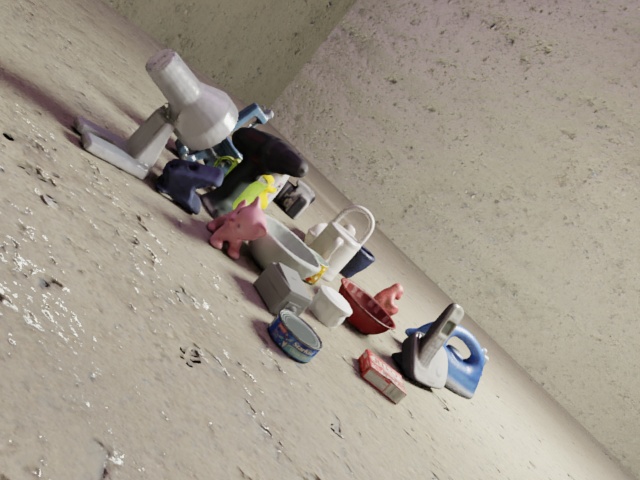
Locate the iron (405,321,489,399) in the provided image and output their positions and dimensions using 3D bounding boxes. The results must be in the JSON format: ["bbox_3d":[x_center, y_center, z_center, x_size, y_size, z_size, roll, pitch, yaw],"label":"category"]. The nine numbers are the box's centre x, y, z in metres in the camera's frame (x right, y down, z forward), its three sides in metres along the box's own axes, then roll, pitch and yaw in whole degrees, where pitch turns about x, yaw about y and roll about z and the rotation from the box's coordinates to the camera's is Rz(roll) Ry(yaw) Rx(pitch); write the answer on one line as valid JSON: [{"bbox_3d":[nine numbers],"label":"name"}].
[{"bbox_3d":[0.336,0.282,1.411,0.259,0.141,0.118,37,11,-23],"label":"iron"}]

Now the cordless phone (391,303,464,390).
[{"bbox_3d":[0.261,0.227,1.237,0.148,0.185,0.094,31,14,-46],"label":"cordless phone"}]

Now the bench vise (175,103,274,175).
[{"bbox_3d":[-0.221,-0.252,1.359,0.121,0.219,0.208,48,12,35],"label":"bench vise"}]

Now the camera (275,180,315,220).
[{"bbox_3d":[-0.087,-0.145,1.759,0.137,0.100,0.143,41,10,-4],"label":"camera"}]

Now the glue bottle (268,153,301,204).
[{"bbox_3d":[-0.111,-0.173,1.575,0.037,0.173,0.078,43,10,7],"label":"glue bottle"}]

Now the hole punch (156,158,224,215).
[{"bbox_3d":[-0.242,-0.115,1.068,0.101,0.091,0.108,38,11,-21],"label":"hole punch"}]

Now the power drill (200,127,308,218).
[{"bbox_3d":[-0.140,-0.128,1.166,0.076,0.208,0.229,30,15,-48],"label":"power drill"}]

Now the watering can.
[{"bbox_3d":[0.051,-0.004,1.404,0.101,0.194,0.172,38,10,-20],"label":"watering can"}]

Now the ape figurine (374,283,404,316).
[{"bbox_3d":[0.189,0.156,1.537,0.076,0.092,0.077,38,10,-18],"label":"ape figurine"}]

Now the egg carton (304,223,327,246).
[{"bbox_3d":[0.015,0.006,1.588,0.107,0.069,0.150,42,10,5],"label":"egg carton"}]

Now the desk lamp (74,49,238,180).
[{"bbox_3d":[-0.276,-0.214,1.006,0.204,0.213,0.117,30,15,-50],"label":"desk lamp"}]

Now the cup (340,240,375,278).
[{"bbox_3d":[0.090,0.054,1.595,0.092,0.095,0.117,40,10,-10],"label":"cup"}]

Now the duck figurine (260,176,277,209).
[{"bbox_3d":[-0.161,-0.141,1.502,0.105,0.086,0.077,36,11,-30],"label":"duck figurine"}]

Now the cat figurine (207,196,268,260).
[{"bbox_3d":[-0.139,-0.032,1.023,0.067,0.117,0.127,36,11,-28],"label":"cat figurine"}]

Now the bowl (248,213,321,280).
[{"bbox_3d":[-0.083,0.026,1.112,0.168,0.074,0.167,40,10,-8],"label":"bowl"}]
